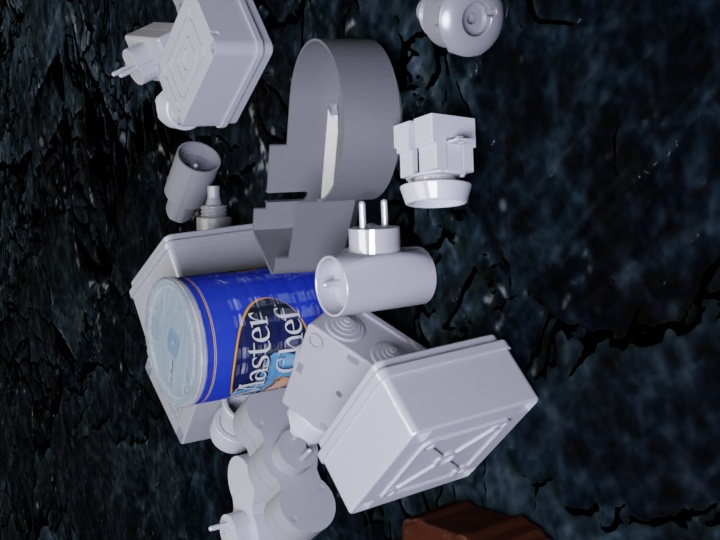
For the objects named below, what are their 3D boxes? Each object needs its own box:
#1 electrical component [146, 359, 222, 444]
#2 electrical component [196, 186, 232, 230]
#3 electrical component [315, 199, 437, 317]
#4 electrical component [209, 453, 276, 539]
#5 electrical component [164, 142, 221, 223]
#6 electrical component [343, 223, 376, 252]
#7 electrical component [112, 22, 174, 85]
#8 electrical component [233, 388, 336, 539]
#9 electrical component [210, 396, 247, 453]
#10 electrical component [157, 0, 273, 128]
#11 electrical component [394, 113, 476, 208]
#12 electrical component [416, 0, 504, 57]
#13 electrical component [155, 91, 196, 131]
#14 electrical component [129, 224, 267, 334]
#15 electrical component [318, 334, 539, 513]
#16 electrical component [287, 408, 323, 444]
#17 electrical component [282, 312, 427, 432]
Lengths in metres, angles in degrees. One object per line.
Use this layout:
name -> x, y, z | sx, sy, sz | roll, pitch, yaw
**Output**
electrical component -> -0.161, 0.096, 1.063 | 0.108, 0.056, 0.108 | 56, 138, 35
electrical component -> -0.139, -0.049, 1.023 | 0.035, 0.035, 0.061 | 7, 99, 56
electrical component -> 0.011, -0.010, 0.764 | 0.043, 0.077, 0.079 | 9, 103, 56
electrical component -> -0.105, 0.239, 0.989 | 0.052, 0.074, 0.138 | 0, 96, 57
electrical component -> -0.168, -0.081, 1.054 | 0.043, 0.043, 0.081 | 60, 141, 30
electrical component -> 0.000, 0.000, 0.816 | 0.040, 0.040, 0.078 | 50, 134, 40
electrical component -> -0.206, -0.205, 1.048 | 0.083, 0.076, 0.047 | 20, 136, 54
electrical component -> -0.060, 0.160, 0.926 | 0.073, 0.052, 0.138 | -50, 55, 48
electrical component -> -0.114, 0.141, 1.012 | 0.045, 0.045, 0.055 | 60, 141, 31
electrical component -> -0.131, -0.188, 0.964 | 0.113, 0.057, 0.078 | -52, 53, 47
electrical component -> 0.051, -0.072, 0.723 | 0.066, 0.048, 0.055 | -9, 81, 57
electrical component -> 0.059, -0.165, 0.694 | 0.062, 0.048, 0.048 | 33, 123, 57
electrical component -> -0.168, -0.156, 1.040 | 0.062, 0.043, 0.043 | 21, 113, 52
electrical component -> -0.136, 0.009, 0.962 | 0.109, 0.109, 0.056 | -42, 64, 51
electrical component -> 0.043, 0.101, 0.708 | 0.056, 0.109, 0.108 | 60, 141, 27
electrical component -> -0.030, 0.114, 0.881 | 0.062, 0.043, 0.043 | -44, 60, 49
electrical component -> -0.004, 0.082, 0.798 | 0.100, 0.048, 0.099 | 33, 127, 17
